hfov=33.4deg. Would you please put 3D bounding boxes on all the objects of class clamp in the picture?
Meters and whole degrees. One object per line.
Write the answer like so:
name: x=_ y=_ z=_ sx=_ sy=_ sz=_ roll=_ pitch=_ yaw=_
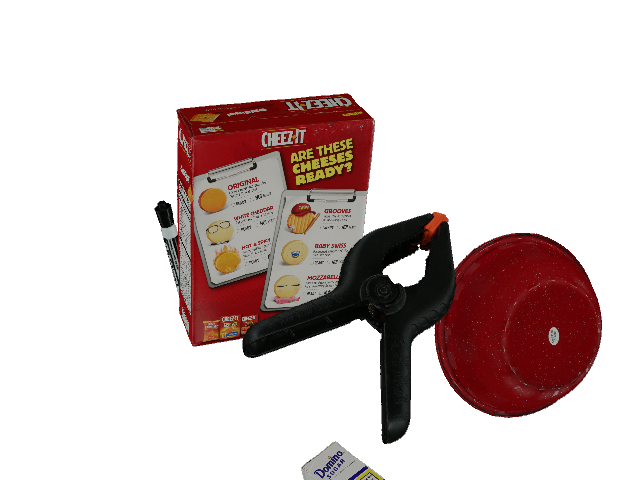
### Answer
clamp: x=0.029 y=0.042 z=0.716 sx=0.120 sy=0.171 sz=0.039 roll=26 pitch=-35 yaw=5

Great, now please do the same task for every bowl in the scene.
bowl: x=0.180 y=0.076 z=0.898 sx=0.161 sy=0.162 sz=0.055 roll=0 pitch=5 yaw=-21

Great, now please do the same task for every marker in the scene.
marker: x=-0.165 y=0.010 z=1.204 sx=0.020 sy=0.121 sz=0.020 roll=-9 pitch=30 yaw=5

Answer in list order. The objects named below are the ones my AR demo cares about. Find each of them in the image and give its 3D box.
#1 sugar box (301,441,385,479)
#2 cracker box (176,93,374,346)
sugar box: x=0.060 y=0.239 z=0.828 sx=0.048 sy=0.093 sz=0.176 roll=-34 pitch=39 yaw=-27
cracker box: x=-0.045 y=-0.019 z=0.967 sx=0.164 sy=0.214 sz=0.072 roll=-8 pitch=32 yaw=-19
